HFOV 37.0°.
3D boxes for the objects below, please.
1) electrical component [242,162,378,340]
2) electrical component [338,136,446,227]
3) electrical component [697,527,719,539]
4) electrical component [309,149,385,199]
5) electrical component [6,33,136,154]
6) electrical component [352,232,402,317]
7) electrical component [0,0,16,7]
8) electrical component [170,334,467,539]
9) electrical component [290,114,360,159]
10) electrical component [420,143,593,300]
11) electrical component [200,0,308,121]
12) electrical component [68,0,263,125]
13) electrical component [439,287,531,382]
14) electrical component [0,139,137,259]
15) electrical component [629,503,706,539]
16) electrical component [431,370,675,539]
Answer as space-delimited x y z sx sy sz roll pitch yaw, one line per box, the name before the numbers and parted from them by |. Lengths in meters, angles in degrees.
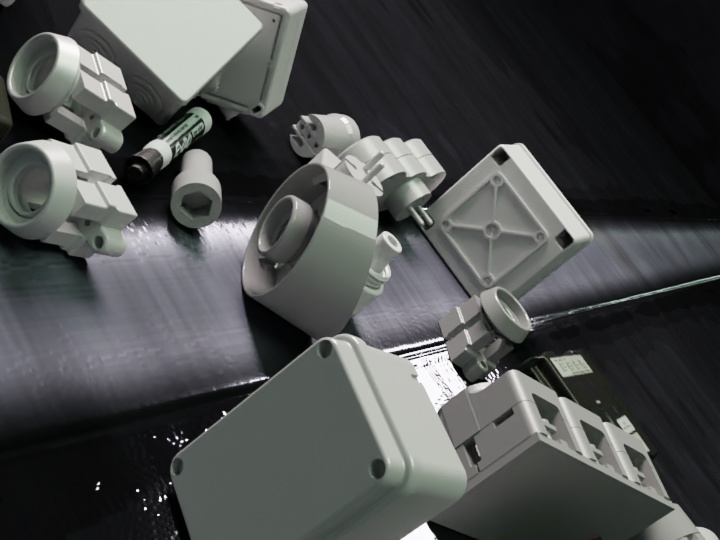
electrical component | -0.026 -0.012 0.649 0.064 0.099 0.099 29 30 -27
electrical component | 0.034 -0.065 0.887 0.073 0.052 0.138 54 23 12
electrical component | 0.274 0.234 0.867 0.044 0.044 0.065 51 18 4
electrical component | -0.010 -0.055 0.765 0.047 0.076 0.083 40 25 -20
electrical component | -0.163 -0.101 0.604 0.055 0.048 0.066 32 27 -50
electrical component | 0.000 0.000 0.713 0.043 0.062 0.043 39 25 -22
electrical component | -0.219 -0.227 0.656 0.057 0.078 0.113 33 28 -40
electrical component | -0.021 0.090 0.473 0.057 0.113 0.078 23 34 -51
electrical component | -0.028 -0.105 0.857 0.046 0.040 0.040 -4 56 -56
electrical component | 0.125 -0.036 0.932 0.108 0.109 0.056 55 26 13
electrical component | -0.082 -0.155 0.778 0.062 0.096 0.061 20 23 5
electrical component | -0.128 -0.155 0.700 0.100 0.048 0.099 44 58 -11
electrical component | 0.097 0.045 0.824 0.048 0.055 0.066 32 28 -34
electrical component | -0.149 -0.037 0.530 0.066 0.048 0.055 57 17 19
electrical component | 0.234 0.210 0.816 0.055 0.055 0.047 19 34 -50
electrical component | 0.115 0.129 0.683 0.150 0.089 0.061 30 30 -38
